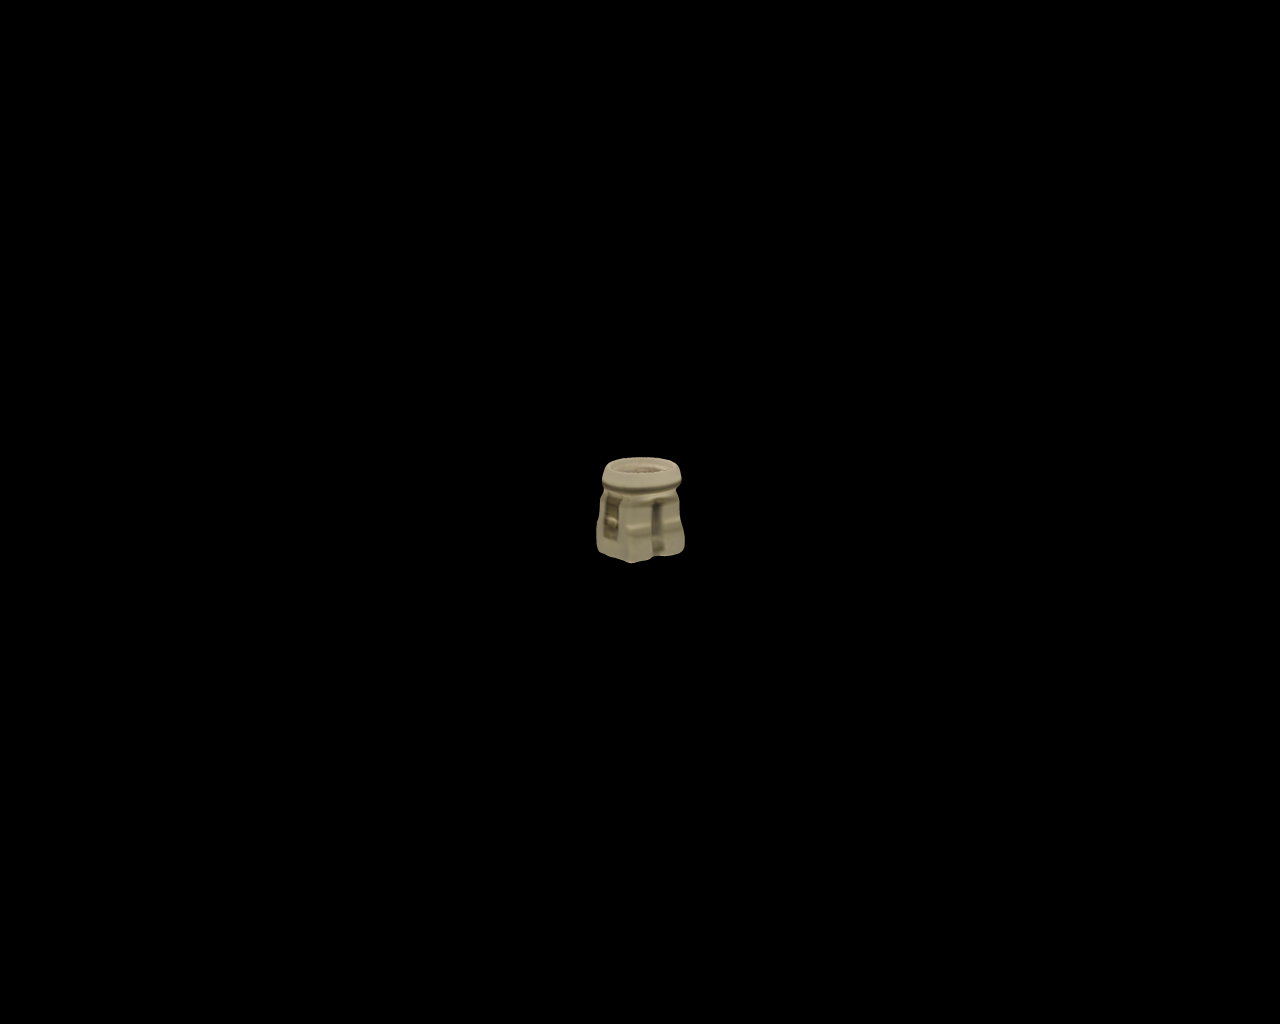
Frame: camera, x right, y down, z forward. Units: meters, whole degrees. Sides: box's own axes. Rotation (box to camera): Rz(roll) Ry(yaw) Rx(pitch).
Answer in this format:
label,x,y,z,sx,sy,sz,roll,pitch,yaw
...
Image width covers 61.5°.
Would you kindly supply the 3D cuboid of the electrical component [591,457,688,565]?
label,x,y,z,sx,sy,sz,roll,pitch,yaw
electrical component,0.001,-0.003,0.650,0.066,0.055,0.048,-11,18,-37
